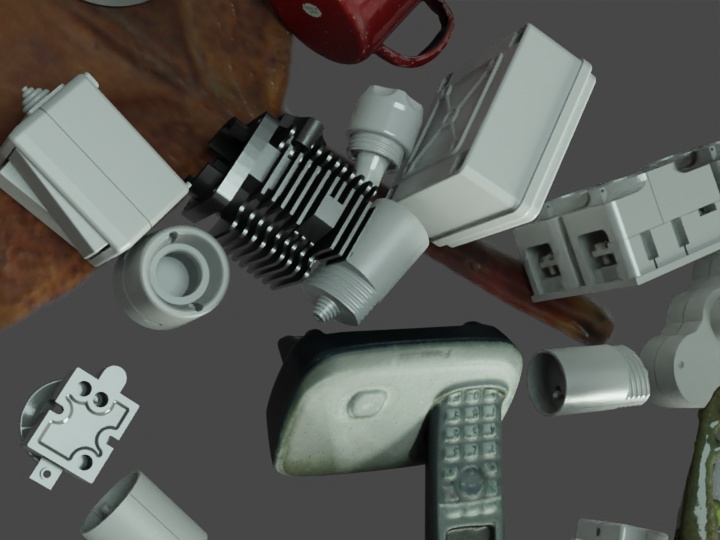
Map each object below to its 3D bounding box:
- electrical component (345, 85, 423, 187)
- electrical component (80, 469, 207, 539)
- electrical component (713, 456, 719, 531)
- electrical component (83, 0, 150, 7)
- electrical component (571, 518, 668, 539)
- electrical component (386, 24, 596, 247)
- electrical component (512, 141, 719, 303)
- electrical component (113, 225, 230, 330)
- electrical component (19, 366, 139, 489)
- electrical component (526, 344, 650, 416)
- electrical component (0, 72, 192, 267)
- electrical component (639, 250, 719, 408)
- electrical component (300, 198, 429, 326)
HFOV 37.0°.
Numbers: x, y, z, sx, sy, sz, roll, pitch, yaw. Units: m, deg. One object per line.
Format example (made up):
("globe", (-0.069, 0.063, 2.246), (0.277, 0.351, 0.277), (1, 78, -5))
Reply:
("electrical component", (0.011, -0.077, 0.657), (0.043, 0.043, 0.062), (25, 73, -22))
("electrical component", (-0.103, 0.149, 0.569), (0.081, 0.043, 0.043), (47, 66, -13))
("electrical component", (0.248, 0.153, 0.747), (0.040, 0.040, 0.046), (29, 65, -20))
("electrical component", (-0.134, -0.203, 0.603), (0.099, 0.064, 0.099), (11, 72, -38))
("electrical component", (0.149, 0.193, 0.687), (0.077, 0.047, 0.065), (17, 76, -24))
("electrical component", (0.076, -0.078, 0.653), (0.056, 0.109, 0.108), (32, 70, -17))
("electrical component", (0.206, -0.042, 0.715), (0.186, 0.105, 0.060), (-20, 92, -27))
("electrical component", (-0.102, 0.004, 0.587), (0.055, 0.047, 0.055), (4, 81, -26))
("electrical component", (-0.147, 0.079, 0.550), (0.048, 0.055, 0.066), (36, 69, -18))
("electrical component", (0.156, 0.071, 0.709), (0.081, 0.043, 0.043), (-2, 84, -27))
("electrical component", (-0.149, -0.053, 0.563), (0.096, 0.062, 0.061), (48, 66, -13))
("electrical component", (0.257, 0.036, 0.747), (0.052, 0.074, 0.138), (44, 67, -15))
("electrical component", (0.000, 0.000, 0.641), (0.043, 0.043, 0.081), (48, 66, -13))
